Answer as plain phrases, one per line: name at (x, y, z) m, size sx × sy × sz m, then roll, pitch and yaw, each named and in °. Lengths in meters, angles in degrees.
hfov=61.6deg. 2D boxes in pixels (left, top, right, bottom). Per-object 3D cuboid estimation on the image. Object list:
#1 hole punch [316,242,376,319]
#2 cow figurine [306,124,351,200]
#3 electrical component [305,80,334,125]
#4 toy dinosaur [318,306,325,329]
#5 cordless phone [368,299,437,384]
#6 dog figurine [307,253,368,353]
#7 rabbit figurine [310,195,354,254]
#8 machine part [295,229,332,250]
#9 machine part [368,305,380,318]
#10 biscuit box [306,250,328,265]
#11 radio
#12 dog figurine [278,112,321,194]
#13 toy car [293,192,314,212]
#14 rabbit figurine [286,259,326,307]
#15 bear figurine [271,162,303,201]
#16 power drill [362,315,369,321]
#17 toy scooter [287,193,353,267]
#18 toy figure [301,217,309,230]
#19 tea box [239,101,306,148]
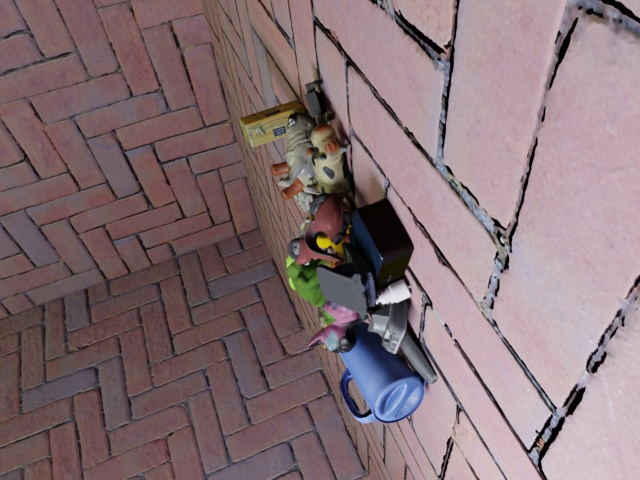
hole punch at (0.068, 0.079, 1.096) m, size 0.116 × 0.092 × 0.142 m, roll 24°, pitch 142°, yaw 30°
cow figurine at (0.022, -0.172, 1.216) m, size 0.127 × 0.085 × 0.194 m, roll -126°, pitch 15°, yaw -51°
electrical component at (-0.001, -0.306, 1.209) m, size 0.078 × 0.045 × 0.102 m, roll -27°, pitch -79°, yaw -72°
toy dinosaur at (0.034, 0.223, 1.865) m, size 0.472 × 0.105 × 0.198 m, roll -127°, pitch 23°, yaw -46°
cordless phone at (0.192, 0.222, 1.153) m, size 0.184 × 0.089 × 0.146 m, roll 53°, pitch 163°, yaw 23°
dog figurine at (0.039, 0.163, 1.300) m, size 0.192 × 0.219 × 0.108 m, roll 43°, pitch -167°, yaw 32°
rabbit figurine at (0.034, -0.028, 1.360) m, size 0.163 × 0.122 × 0.173 m, roll 51°, pitch 179°, yaw 42°
machine part at (-0.003, -0.004, 1.476) m, size 0.243 × 0.079 × 0.079 m, roll -22°, pitch -87°, yaw -66°
machine part at (0.152, 0.200, 1.376) m, size 0.139 × 0.039 × 0.084 m, roll 167°, pitch 88°, yaw -81°
biscuit box at (-0.011, 0.050, 1.705) m, size 0.203 × 0.059 × 0.062 m, roll -82°, pitch -21°, yaw -66°
radio at (0.119, 0.023, 1.117) m, size 0.229 × 0.073 × 0.131 m, roll 94°, pitch 154°, yaw -63°
dog figurine at (-0.015, -0.217, 1.363) m, size 0.121 × 0.172 × 0.190 m, roll -166°, pitch 91°, yaw -72°
toy car at (-0.060, -0.156, 1.754) m, size 0.202 × 0.056 × 0.073 m, roll -126°, pitch 19°, yaw -56°
rabbit figurine at (-0.001, 0.102, 1.436) m, size 0.170 × 0.121 × 0.159 m, roll -40°, pitch 57°, yaw 53°
bear figurine at (-0.062, -0.191, 1.511) m, size 0.196 × 0.132 × 0.120 m, roll -172°, pitch 58°, yaw -85°
power drill at (0.075, 0.136, 1.542) m, size 0.232 × 0.086 × 0.207 m, roll -139°, pitch 27°, yaw -73°
toy scooter at (0.017, -0.008, 1.207) m, size 0.135 × 0.183 × 0.075 m, roll 35°, pitch -171°, yaw 25°
toy figure at (-0.017, -0.005, 1.650) m, size 0.180 × 0.082 × 0.089 m, roll -100°, pitch -10°, yaw -55°
tea box at (-0.126, -0.319, 1.470) m, size 0.098 × 0.170 × 0.068 m, roll -132°, pitch 24°, yaw -61°
